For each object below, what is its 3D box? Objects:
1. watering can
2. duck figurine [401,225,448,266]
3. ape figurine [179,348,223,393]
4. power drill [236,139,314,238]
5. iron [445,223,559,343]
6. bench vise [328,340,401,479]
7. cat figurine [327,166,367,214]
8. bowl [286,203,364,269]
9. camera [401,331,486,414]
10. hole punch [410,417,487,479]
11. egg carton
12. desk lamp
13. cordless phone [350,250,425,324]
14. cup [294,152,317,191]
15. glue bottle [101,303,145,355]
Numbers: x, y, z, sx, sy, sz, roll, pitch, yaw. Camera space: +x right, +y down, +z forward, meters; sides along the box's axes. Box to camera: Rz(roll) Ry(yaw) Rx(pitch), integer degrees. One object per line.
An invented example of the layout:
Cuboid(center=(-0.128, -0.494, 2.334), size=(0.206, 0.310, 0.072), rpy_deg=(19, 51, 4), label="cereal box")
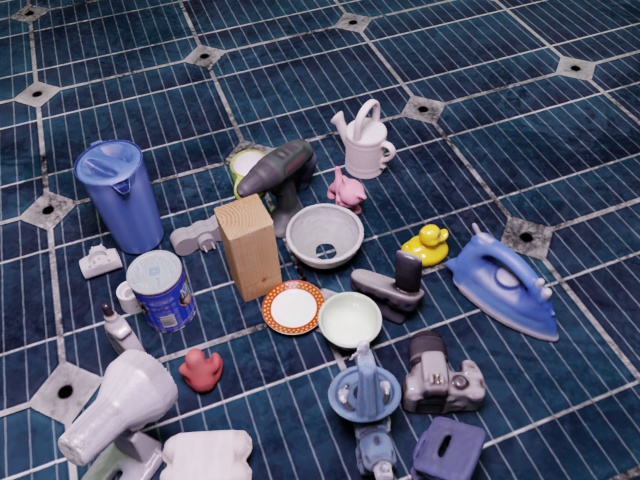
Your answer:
Cuboid(center=(0.102, -0.249, 1.367), size=(0.172, 0.194, 0.101), rpy_deg=(12, 52, 12), label="watering can")
Cuboid(center=(0.226, 0.004, 1.222), size=(0.104, 0.086, 0.077), rpy_deg=(-11, 51, -7), label="duck figurine")
Cuboid(center=(-0.220, 0.230, 1.045), size=(0.078, 0.092, 0.076), rpy_deg=(-3, 50, 0), label="ape figurine")
Cuboid(center=(-0.091, -0.107, 1.245), size=(0.075, 0.208, 0.230), rpy_deg=(24, 55, 21), label="power drill")
Cuboid(center=(0.375, 0.078, 1.119), size=(0.119, 0.141, 0.257), rpy_deg=(-34, 57, -23), label="iron")
Cuboid(center=(0.091, 0.268, 0.919), size=(0.122, 0.220, 0.207), rpy_deg=(-23, 53, -16), label="bench vise")
Cuboid(center=(0.060, -0.114, 1.305), size=(0.067, 0.118, 0.127), rpy_deg=(-16, 51, -11), label="cat figurine")
Cuboid(center=(0.011, 0.004, 1.236), size=(0.167, 0.075, 0.167), rpy_deg=(-1, 50, 1), label="bowl")
Cuboid(center=(0.215, 0.229, 1.025), size=(0.143, 0.101, 0.136), rpy_deg=(-1, 50, 1), label="camera")
Cuboid(center=(0.207, 0.348, 0.932), size=(0.101, 0.091, 0.109), rpy_deg=(23, 55, 20), label="hole punch")
Cuboid(center=(-0.185, 0.370, 0.941), size=(0.150, 0.069, 0.107), rpy_deg=(-4, 50, -1), label="egg carton")
Cuboid(center=(-0.314, 0.305, 0.906), size=(0.117, 0.214, 0.203), rpy_deg=(21, 54, 18), label="desk lamp")
Cuboid(center=(0.132, 0.066, 1.109), size=(0.147, 0.185, 0.094), rpy_deg=(17, 53, 15), label="cordless phone")
Cuboid(center=(-0.053, -0.154, 1.358), size=(0.091, 0.095, 0.118), rpy_deg=(6, 51, 7), label="cup")
Cuboid(center=(-0.366, 0.168, 1.049), size=(0.078, 0.173, 0.037), rpy_deg=(31, 58, 25), label="glue bottle")
